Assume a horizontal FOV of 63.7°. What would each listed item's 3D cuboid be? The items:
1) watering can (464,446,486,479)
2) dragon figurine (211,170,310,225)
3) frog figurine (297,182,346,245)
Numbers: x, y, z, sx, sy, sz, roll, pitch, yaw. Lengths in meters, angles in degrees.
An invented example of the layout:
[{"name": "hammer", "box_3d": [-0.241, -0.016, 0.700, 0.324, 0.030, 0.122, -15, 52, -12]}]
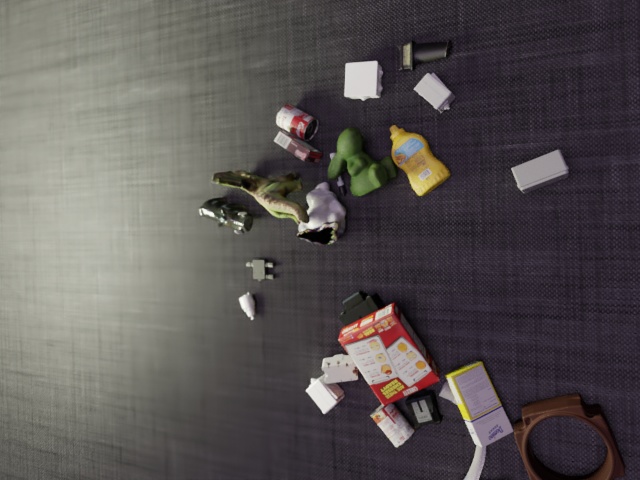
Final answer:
[{"name": "watering can", "box_3d": [0.380, 0.643, 1.239, 0.222, 0.103, 0.353, -29, 66, 22]}, {"name": "dragon figurine", "box_3d": [-0.165, -0.124, 1.351, 0.242, 0.415, 0.121, 9, 103, -12]}, {"name": "frog figurine", "box_3d": [0.004, -0.071, 1.407, 0.136, 0.121, 0.163, -29, 44, 31]}]
